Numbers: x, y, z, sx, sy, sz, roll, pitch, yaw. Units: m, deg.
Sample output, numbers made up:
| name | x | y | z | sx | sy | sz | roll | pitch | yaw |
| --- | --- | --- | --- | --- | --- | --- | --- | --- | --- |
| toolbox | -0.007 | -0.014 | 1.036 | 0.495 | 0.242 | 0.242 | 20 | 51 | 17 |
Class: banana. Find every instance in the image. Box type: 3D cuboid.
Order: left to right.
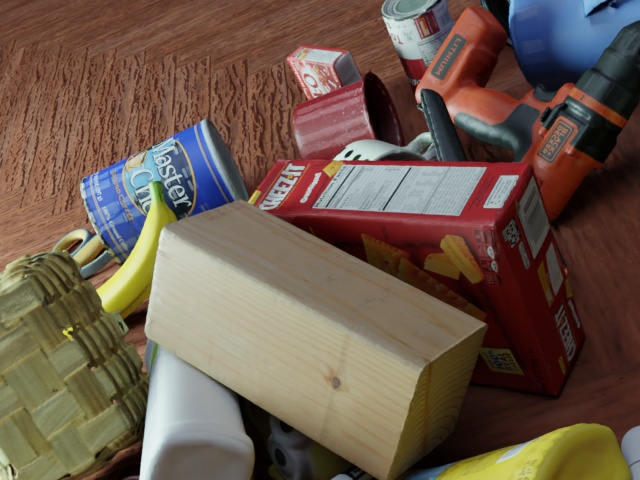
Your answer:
| name | x | y | z | sx | sy | sz | roll | pitch | yaw |
| --- | --- | --- | --- | --- | --- | --- | --- | --- | --- |
| banana | -0.191 | 0.039 | 1.011 | 0.198 | 0.037 | 0.070 | -49 | 57 | 9 |

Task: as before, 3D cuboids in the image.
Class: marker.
| name | x | y | z | sx | sy | sz | roll | pitch | yaw |
| --- | --- | --- | --- | --- | --- | --- | --- | --- | --- |
| marker | 0.043 | 0.148 | 0.721 | 0.020 | 0.020 | 0.120 | 3 | 16 | 36 |

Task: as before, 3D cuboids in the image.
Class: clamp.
| name | x | y | z | sx | sy | sz | roll | pitch | yaw |
| --- | --- | --- | --- | --- | --- | --- | --- | --- | --- |
| clamp | 0.113 | -0.029 | 0.856 | 0.210 | 0.036 | 0.164 | 29 | 70 | 22 |

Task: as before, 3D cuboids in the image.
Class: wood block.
| name | x | y | z | sx | sy | sz | roll | pitch | yaw |
| --- | --- | --- | --- | --- | --- | --- | --- | --- | --- |
| wood block | -0.008 | 0.061 | 0.711 | 0.206 | 0.091 | 0.090 | 27 | 29 | 27 |

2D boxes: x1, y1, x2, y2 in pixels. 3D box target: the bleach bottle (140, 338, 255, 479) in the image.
| name | x | y | z | sx | sy | sz | roll | pitch | yaw |
| --- | --- | --- | --- | --- | --- | --- | --- | --- | --- |
| bleach bottle | -0.098 | 0.104 | 0.786 | 0.068 | 0.103 | 0.251 | 11 | 27 | -15 |

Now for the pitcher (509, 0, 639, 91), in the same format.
| name | x | y | z | sx | sy | sz | roll | pitch | yaw |
| --- | --- | --- | --- | --- | --- | --- | --- | --- | --- |
| pitcher | 0.294 | -0.207 | 0.947 | 0.243 | 0.149 | 0.145 | -8 | 40 | 31 |

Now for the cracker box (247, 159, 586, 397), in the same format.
| name | x | y | z | sx | sy | sz | roll | pitch | yaw |
| --- | --- | --- | --- | --- | --- | --- | --- | --- | --- |
| cracker box | 0.067 | 0.025 | 0.780 | 0.214 | 0.164 | 0.072 | 4 | 44 | 36 |

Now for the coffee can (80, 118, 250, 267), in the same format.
| name | x | y | z | sx | sy | sz | roll | pitch | yaw |
| --- | --- | --- | --- | --- | --- | --- | --- | --- | --- |
| coffee can | -0.152 | -0.046 | 1.067 | 0.140 | 0.102 | 0.103 | -25 | 35 | 4 |

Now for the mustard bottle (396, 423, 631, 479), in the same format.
| name | x | y | z | sx | sy | sz | roll | pitch | yaw |
| --- | --- | --- | --- | --- | --- | --- | --- | --- | --- |
| mustard bottle | 0.086 | 0.163 | 0.651 | 0.096 | 0.058 | 0.192 | -20 | -5 | -46 |

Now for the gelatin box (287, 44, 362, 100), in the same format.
| name | x | y | z | sx | sy | sz | roll | pitch | yaw |
| --- | --- | --- | --- | --- | --- | --- | --- | --- | --- |
| gelatin box | 0.014 | -0.158 | 1.110 | 0.073 | 0.089 | 0.030 | 19 | 57 | 46 |

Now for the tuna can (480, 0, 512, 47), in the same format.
| name | x | y | z | sx | sy | sz | roll | pitch | yaw |
| --- | --- | --- | --- | --- | --- | --- | --- | --- | --- |
| tuna can | 0.200 | -0.237 | 1.091 | 0.033 | 0.086 | 0.086 | -35 | 36 | -7 |

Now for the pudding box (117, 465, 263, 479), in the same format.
| name | x | y | z | sx | sy | sz | roll | pitch | yaw |
| --- | --- | --- | --- | --- | --- | --- | --- | --- | --- |
| pudding box | -0.105 | 0.204 | 0.775 | 0.114 | 0.039 | 0.090 | -11 | 37 | 21 |

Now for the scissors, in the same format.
| name | x | y | z | sx | sy | sz | roll | pitch | yaw |
| --- | --- | --- | --- | --- | --- | --- | --- | --- | --- |
| scissors | -0.290 | 0.050 | 1.112 | 0.201 | 0.016 | 0.096 | -41 | 36 | -19 |

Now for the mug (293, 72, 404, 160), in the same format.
| name | x | y | z | sx | sy | sz | roll | pitch | yaw |
| --- | --- | --- | --- | --- | --- | --- | --- | --- | --- |
| mug | 0.029 | -0.095 | 1.036 | 0.082 | 0.093 | 0.117 | -17 | 73 | 22 |

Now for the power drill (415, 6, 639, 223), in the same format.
| name | x | y | z | sx | sy | sz | roll | pitch | yaw |
| --- | --- | --- | --- | --- | --- | --- | --- | --- | --- |
| power drill | 0.180 | -0.130 | 0.909 | 0.184 | 0.057 | 0.188 | -57 | 46 | 12 |

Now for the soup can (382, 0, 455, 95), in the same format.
| name | x | y | z | sx | sy | sz | roll | pitch | yaw |
| --- | --- | --- | --- | --- | --- | --- | --- | --- | --- |
| soup can | 0.111 | -0.204 | 1.093 | 0.068 | 0.102 | 0.068 | -18 | 37 | 14 |
